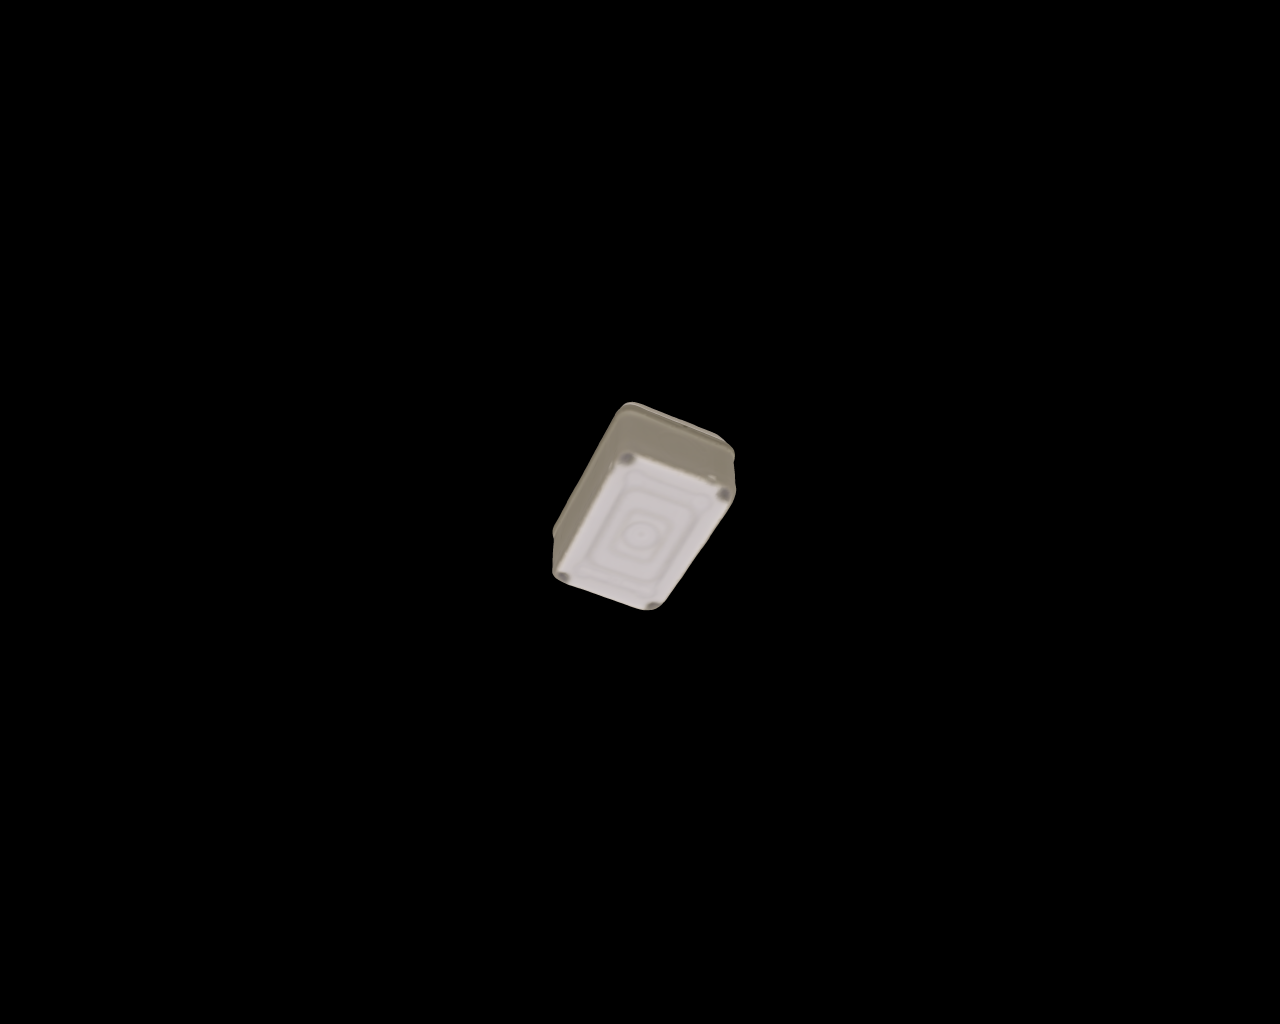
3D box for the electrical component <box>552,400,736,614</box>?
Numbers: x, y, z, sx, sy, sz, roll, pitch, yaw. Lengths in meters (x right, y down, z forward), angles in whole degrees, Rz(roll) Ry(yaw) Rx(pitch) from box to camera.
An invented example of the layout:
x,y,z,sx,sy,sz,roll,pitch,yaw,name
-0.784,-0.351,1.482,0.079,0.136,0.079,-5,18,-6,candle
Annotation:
x,y,z,sx,sy,sz,roll,pitch,yaw,name
0.001,-0.003,0.650,0.078,0.113,0.057,21,36,-16,electrical component
